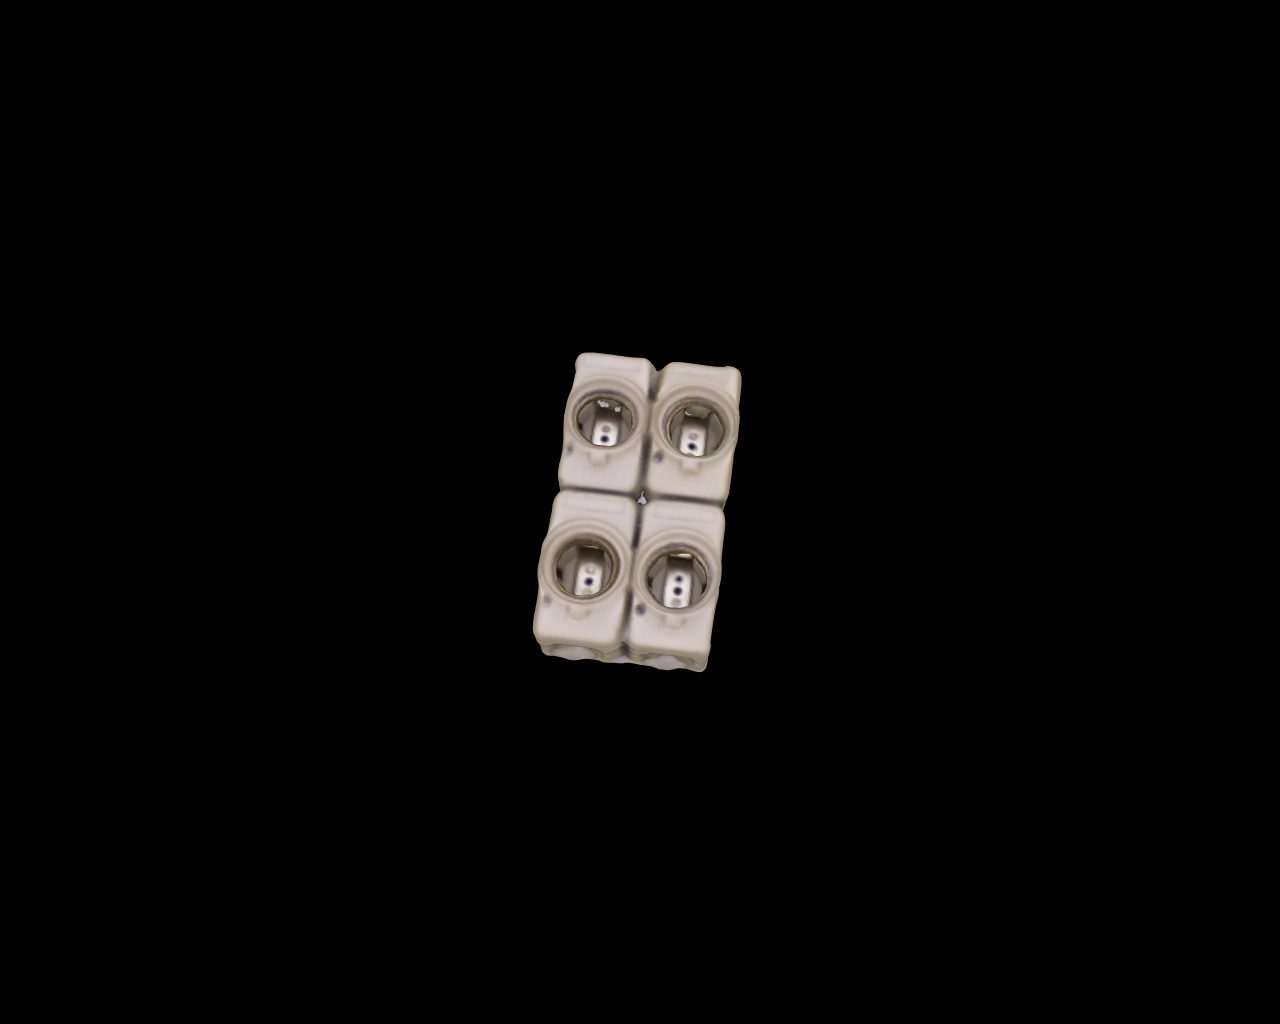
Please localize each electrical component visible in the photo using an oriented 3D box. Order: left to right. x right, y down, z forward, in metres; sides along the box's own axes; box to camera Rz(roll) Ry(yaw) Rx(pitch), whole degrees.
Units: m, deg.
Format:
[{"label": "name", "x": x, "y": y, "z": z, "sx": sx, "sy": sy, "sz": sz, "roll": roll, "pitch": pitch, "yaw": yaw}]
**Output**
[{"label": "electrical component", "x": 0.001, "y": -0.003, "z": 0.650, "sx": 0.105, "sy": 0.186, "sz": 0.060, "roll": 7, "pitch": -20, "yaw": 2}]
